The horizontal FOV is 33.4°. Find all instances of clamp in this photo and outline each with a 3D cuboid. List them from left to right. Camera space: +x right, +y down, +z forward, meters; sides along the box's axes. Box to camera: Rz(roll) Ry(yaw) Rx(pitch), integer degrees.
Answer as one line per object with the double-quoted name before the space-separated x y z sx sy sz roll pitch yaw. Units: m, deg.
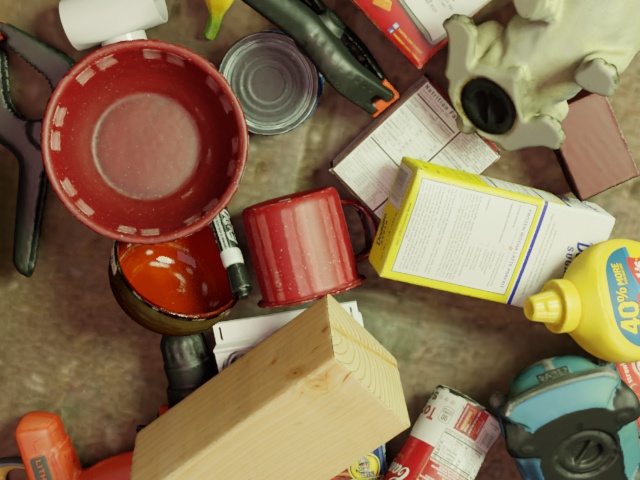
"clamp" -0.214 -0.092 0.896 0.164 0.036 0.210 -20 97 0
"clamp" -0.004 -0.171 0.840 0.039 0.120 0.171 -31 120 28

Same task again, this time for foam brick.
"foam brick" 0.213 -0.079 0.850 0.051 0.053 0.078 -24 98 10

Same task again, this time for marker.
"marker" -0.079 -0.006 0.880 0.020 0.020 0.121 -24 67 10

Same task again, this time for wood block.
"wood block" -0.043 0.148 0.835 0.206 0.090 0.090 -37 115 16

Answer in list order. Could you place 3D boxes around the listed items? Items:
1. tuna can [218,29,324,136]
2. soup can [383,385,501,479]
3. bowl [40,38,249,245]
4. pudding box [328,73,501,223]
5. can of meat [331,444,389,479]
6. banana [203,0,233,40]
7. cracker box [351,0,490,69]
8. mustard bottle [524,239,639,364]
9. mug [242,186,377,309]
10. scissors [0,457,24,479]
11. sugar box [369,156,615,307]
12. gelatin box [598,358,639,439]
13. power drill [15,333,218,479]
"tuna can" -0.041 -0.129 0.873 0.086 0.033 0.086 1 102 5
"soup can" 0.102 0.182 0.893 0.068 0.068 0.102 32 79 -2
"bowl" -0.139 -0.077 0.858 0.162 0.055 0.162 0 91 -7
"pudding box" 0.077 -0.066 0.874 0.113 0.039 0.090 -42 97 11
"can of meat" 0.008 0.174 0.924 0.102 0.057 0.084 -6 104 7
"banana" -0.124 -0.258 0.851 0.070 0.037 0.198 -35 97 10
"cracker box" 0.096 -0.263 0.812 0.214 0.072 0.164 -44 96 11
"mustard bottle" 0.247 0.046 0.830 0.191 0.058 0.096 -4 77 -18
"mug" -0.006 0.001 0.878 0.117 0.093 0.081 -17 96 -22
"scissors" -0.328 0.200 0.983 0.096 0.016 0.201 -41 96 11
"sugar box" 0.137 -0.001 0.854 0.176 0.048 0.093 13 108 -18
"gelatin box" 0.275 0.110 0.883 0.073 0.030 0.089 -25 100 -17
"power drill" -0.167 0.172 0.940 0.188 0.057 0.184 -12 99 8
